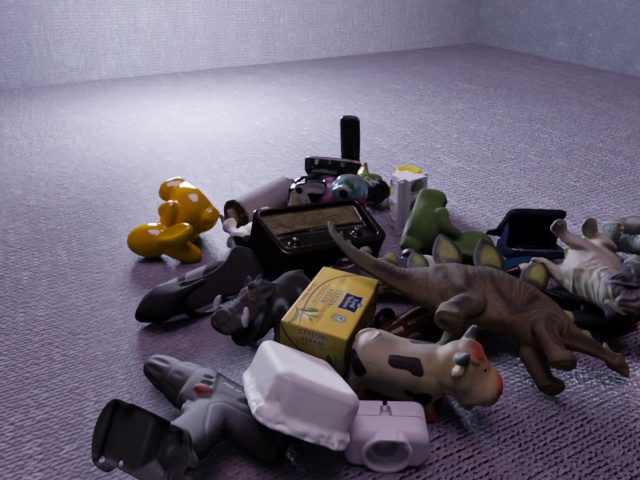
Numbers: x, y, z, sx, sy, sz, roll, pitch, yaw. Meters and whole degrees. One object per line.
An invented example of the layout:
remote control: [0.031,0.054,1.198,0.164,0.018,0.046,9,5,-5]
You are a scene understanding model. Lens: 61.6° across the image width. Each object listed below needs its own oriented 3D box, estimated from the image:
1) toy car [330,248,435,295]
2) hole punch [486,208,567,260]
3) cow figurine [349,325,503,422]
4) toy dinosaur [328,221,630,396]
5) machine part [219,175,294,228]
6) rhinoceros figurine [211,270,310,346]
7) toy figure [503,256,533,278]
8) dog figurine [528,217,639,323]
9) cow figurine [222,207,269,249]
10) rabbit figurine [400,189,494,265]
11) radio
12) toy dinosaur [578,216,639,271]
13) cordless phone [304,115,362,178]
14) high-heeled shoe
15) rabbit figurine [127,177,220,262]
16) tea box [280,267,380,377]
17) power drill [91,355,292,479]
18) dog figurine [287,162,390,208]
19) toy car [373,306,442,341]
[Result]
toy car: [0.103,0.063,0.917,0.202,0.056,0.073,-8,38,5]
hole punch: [0.398,0.003,1.012,0.142,0.115,0.092,-1,70,2]
cow figurine: [0.131,0.161,0.681,0.195,0.127,0.085,11,34,24]
toy dinosaur: [0.214,0.085,0.776,0.472,0.105,0.198,21,41,6]
machine part: [-0.127,-0.080,1.172,0.079,0.079,0.243,18,33,29]
rhinoceros figurine: [-0.080,0.101,0.808,0.073,0.112,0.190,23,28,32]
toy figure: [0.312,0.061,0.927,0.154,0.064,0.058,-8,44,-16]
dog figurine: [0.456,0.062,0.843,0.172,0.121,0.191,-5,34,-28]
cow figurine: [-0.098,-0.013,1.059,0.167,0.068,0.098,-19,40,-25]
rabbit figurine: [0.243,-0.001,0.995,0.170,0.121,0.159,20,35,5]
radio: [-0.002,-0.003,0.990,0.229,0.073,0.131,-10,43,-28]
toy dinosaur: [0.650,0.018,0.960,0.192,0.131,0.405,-4,22,-34]
cordless phone: [0.033,-0.215,1.307,0.147,0.184,0.089,9,34,15]
high-heeled shoe: [-0.196,0.083,0.920,0.145,0.086,0.248,-30,-7,23]
rabbit figurine: [-0.288,-0.018,1.055,0.173,0.121,0.163,-34,51,-25]
tea box: [0.018,0.112,0.783,0.098,0.068,0.170,12,27,15]
power drill: [-0.157,0.199,0.607,0.232,0.086,0.207,19,-2,17]
dog figurine: [0.048,-0.108,1.198,0.192,0.108,0.219,9,25,21]
toy car: [0.175,0.117,0.839,0.202,0.053,0.089,-15,35,-27]
